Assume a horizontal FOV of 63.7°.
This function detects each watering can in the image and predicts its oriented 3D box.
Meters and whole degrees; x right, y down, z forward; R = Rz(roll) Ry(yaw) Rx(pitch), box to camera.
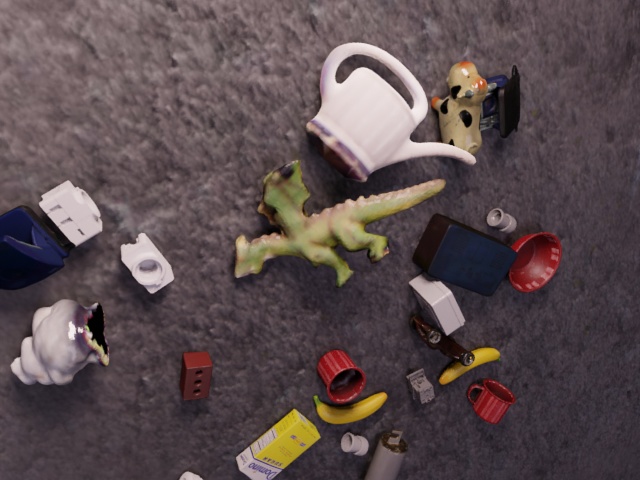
[{"bbox_3d":[0.122,-0.198,0.958,0.345,0.105,0.224,42,90,-14],"label":"watering can"}]

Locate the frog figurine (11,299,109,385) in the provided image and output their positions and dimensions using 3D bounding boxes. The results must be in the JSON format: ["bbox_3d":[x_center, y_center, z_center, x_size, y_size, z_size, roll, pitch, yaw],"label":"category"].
[{"bbox_3d":[-0.454,0.179,0.872,0.160,0.122,0.138,-19,85,-6],"label":"frog figurine"}]

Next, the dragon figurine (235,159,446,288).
[{"bbox_3d":[0.003,-0.048,0.946,0.406,0.125,0.240,-40,120,18],"label":"dragon figurine"}]
